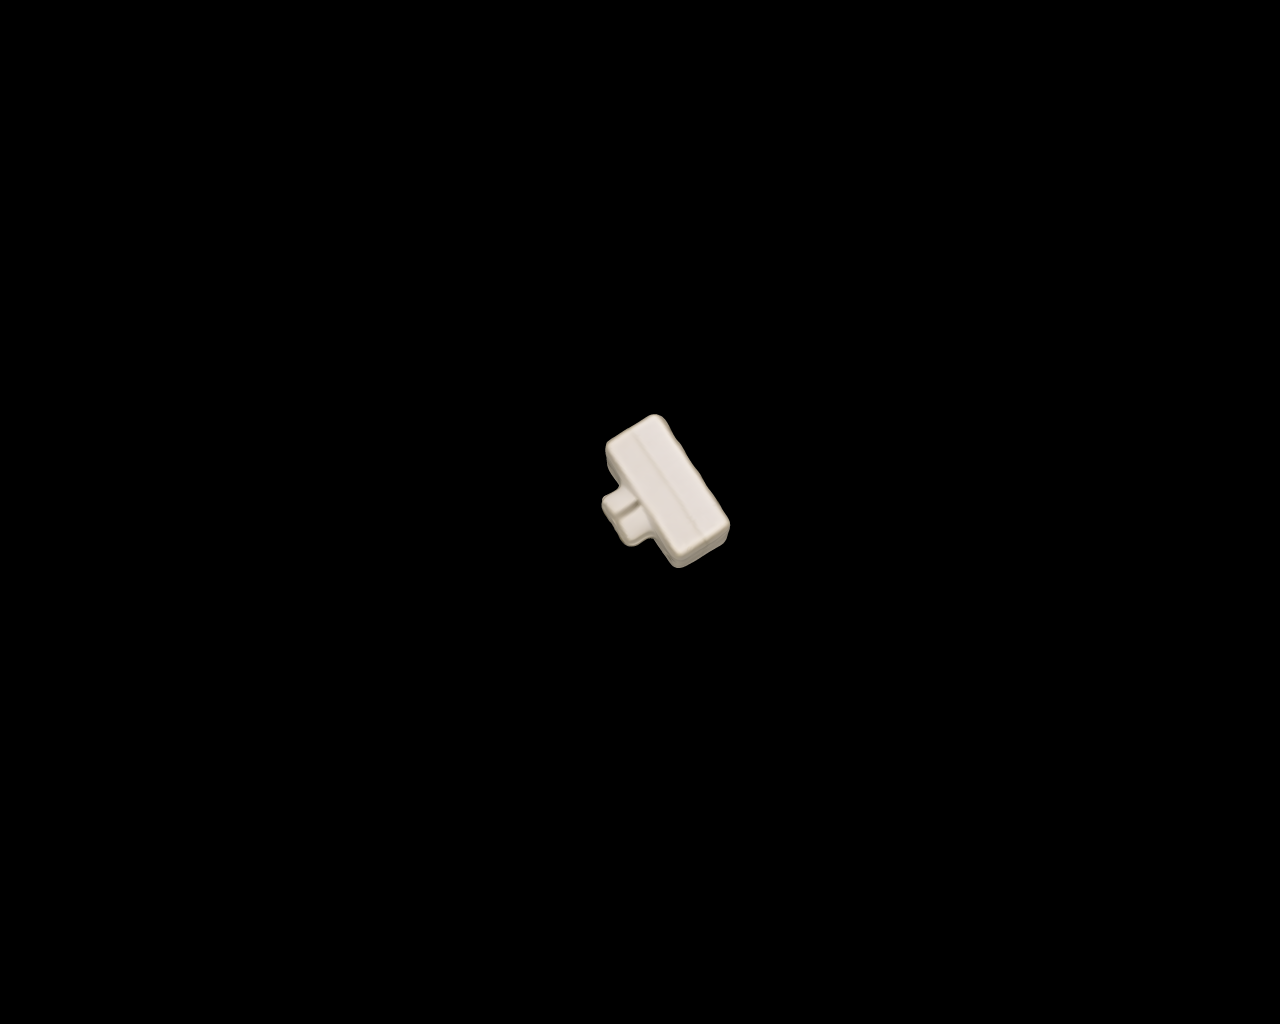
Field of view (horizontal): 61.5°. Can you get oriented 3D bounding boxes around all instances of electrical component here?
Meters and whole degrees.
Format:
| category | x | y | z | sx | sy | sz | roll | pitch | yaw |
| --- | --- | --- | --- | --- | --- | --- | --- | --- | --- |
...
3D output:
| category | x | y | z | sx | sy | sz | roll | pitch | yaw |
| --- | --- | --- | --- | --- | --- | --- | --- | --- | --- |
| electrical component | 0.001 | -0.003 | 0.650 | 0.076 | 0.083 | 0.047 | -31 | -11 | -7 |
